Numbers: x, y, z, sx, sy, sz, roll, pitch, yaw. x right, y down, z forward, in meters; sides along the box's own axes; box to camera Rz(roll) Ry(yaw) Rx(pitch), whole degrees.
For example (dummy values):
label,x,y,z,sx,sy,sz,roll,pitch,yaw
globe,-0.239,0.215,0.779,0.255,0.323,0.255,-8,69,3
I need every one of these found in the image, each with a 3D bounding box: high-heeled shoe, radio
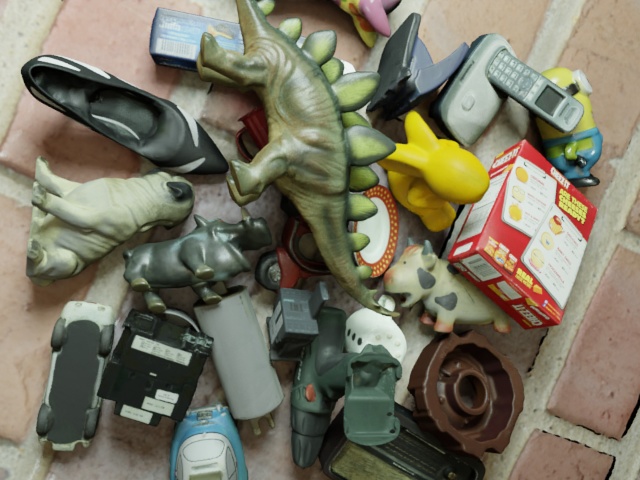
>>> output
label,x,y,z,sx,sy,sz,roll,pitch,yaw
high-heeled shoe,-0.224,-0.146,0.651,0.249,0.145,0.086,24,92,-10
radio,0.122,0.324,0.795,0.229,0.073,0.131,33,88,-12

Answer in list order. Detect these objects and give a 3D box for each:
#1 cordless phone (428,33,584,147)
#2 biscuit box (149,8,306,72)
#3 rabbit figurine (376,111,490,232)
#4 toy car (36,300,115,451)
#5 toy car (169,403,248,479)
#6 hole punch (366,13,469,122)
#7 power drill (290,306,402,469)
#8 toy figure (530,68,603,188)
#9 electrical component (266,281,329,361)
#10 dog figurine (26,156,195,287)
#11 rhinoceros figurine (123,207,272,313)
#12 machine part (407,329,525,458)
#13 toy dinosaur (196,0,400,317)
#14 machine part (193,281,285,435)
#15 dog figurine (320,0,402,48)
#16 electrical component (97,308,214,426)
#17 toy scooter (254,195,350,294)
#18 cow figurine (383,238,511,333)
label,x,y,z,sx,sy,sz,roll,pitch,yaw
cordless phone,0.258,-0.180,0.749,0.184,0.088,0.146,34,88,3
biscuit box,-0.116,-0.247,0.705,0.203,0.063,0.059,8,94,-11
rabbit figurine,0.159,-0.095,0.716,0.162,0.173,0.122,42,90,-16
toy car,-0.321,0.180,0.709,0.073,0.056,0.201,10,94,-17
toy car,-0.150,0.312,0.729,0.109,0.103,0.161,-2,97,-12
hole punch,0.128,-0.219,0.724,0.092,0.142,0.115,22,79,-16
power drill,0.023,0.204,0.701,0.086,0.207,0.232,8,82,-18
toy figure,0.364,-0.165,0.796,0.089,0.082,0.180,-15,100,-12
electrical component,-0.031,0.102,0.712,0.048,0.075,0.119,7,138,-21
dog figurine,-0.266,-0.012,0.689,0.190,0.121,0.172,7,128,-28
rhinoceros figurine,-0.153,0.022,0.685,0.190,0.112,0.073,-16,139,-1
machine part,0.211,0.221,0.780,0.179,0.056,0.179,9,67,-23
toy dinosaur,-0.015,-0.104,0.630,0.199,0.105,0.470,-17,106,-11
machine part,-0.110,0.152,0.735,0.079,0.079,0.243,-19,97,-9
dog figurine,0.004,-0.340,0.700,0.191,0.108,0.219,-37,103,-7
electrical component,-0.210,0.167,0.678,0.115,0.058,0.134,24,105,-9
toy scooter,-0.002,-0.002,0.744,0.135,0.075,0.183,19,94,-12
cow figurine,0.186,0.066,0.780,0.195,0.085,0.127,5,92,-15
